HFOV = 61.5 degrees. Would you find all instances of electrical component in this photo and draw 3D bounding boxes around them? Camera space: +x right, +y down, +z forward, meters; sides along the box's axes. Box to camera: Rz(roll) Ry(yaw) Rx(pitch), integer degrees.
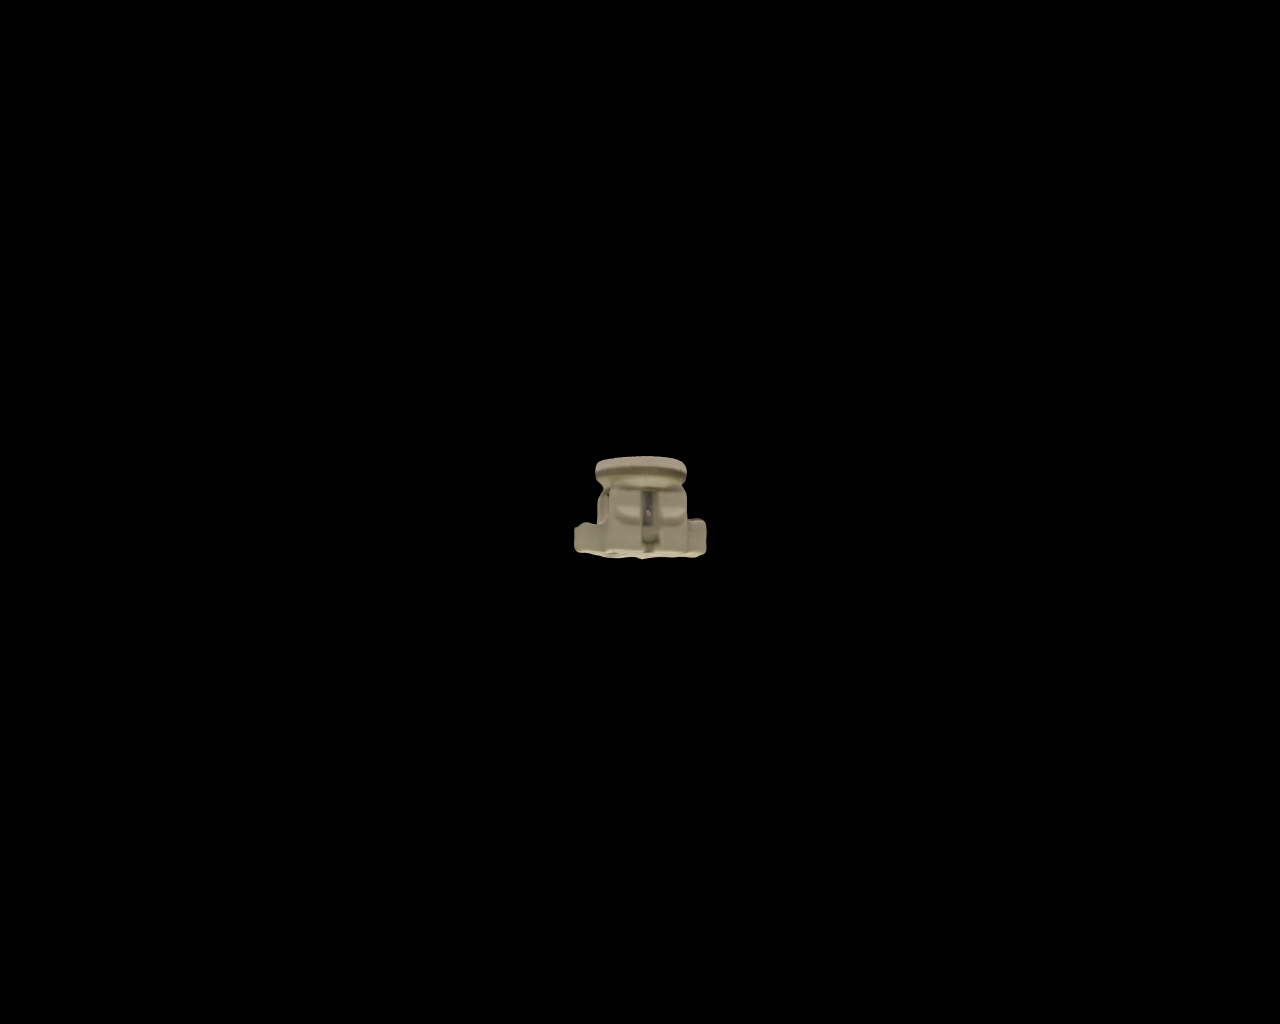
[{"bbox_3d":[0.001,-0.003,0.650,0.078,0.057,0.058,2,-7,-14],"label":"electrical component"}]
